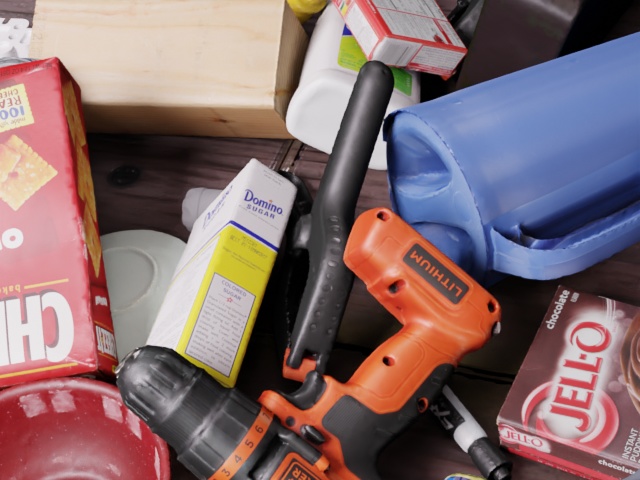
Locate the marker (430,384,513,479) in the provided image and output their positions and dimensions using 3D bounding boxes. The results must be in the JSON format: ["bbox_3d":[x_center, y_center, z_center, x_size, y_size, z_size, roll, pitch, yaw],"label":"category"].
[{"bbox_3d":[0.079,0.104,0.656,0.020,0.020,0.121,-25,47,-15],"label":"marker"}]

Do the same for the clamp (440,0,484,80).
[{"bbox_3d":[0.145,-0.207,0.904,0.039,0.120,0.171,36,55,-9],"label":"clamp"}]

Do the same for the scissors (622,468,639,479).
[{"bbox_3d":[0.173,0.111,0.565,0.016,0.096,0.201,-16,55,47],"label":"scissors"}]

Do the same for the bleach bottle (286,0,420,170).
[{"bbox_3d":[0.034,-0.169,0.890,0.102,0.068,0.250,22,42,-16],"label":"bleach bottle"}]

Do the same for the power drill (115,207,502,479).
[{"bbox_3d":[0.003,0.073,0.606,0.184,0.057,0.187,40,67,-6],"label":"power drill"}]

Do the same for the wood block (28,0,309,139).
[{"bbox_3d":[-0.121,-0.138,0.862,0.206,0.090,0.090,3,80,13],"label":"wood block"}]

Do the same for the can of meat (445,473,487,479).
[{"bbox_3d":[0.091,0.178,0.553,0.102,0.057,0.083,19,49,25],"label":"can of meat"}]

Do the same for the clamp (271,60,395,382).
[{"bbox_3d":[-0.005,0.001,0.725,0.036,0.165,0.210,17,65,-18],"label":"clamp"}]

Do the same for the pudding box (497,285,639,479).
[{"bbox_3d":[0.168,0.088,0.641,0.090,0.039,0.113,16,51,24],"label":"pudding box"}]

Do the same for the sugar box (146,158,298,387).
[{"bbox_3d":[-0.070,0.038,0.697,0.048,0.093,0.176,33,46,-14],"label":"sugar box"}]

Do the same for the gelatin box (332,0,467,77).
[{"bbox_3d":[0.063,-0.166,0.833,0.089,0.030,0.073,2,48,-37],"label":"gelatin box"}]

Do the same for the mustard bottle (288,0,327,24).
[{"bbox_3d":[-0.058,-0.208,0.914,0.096,0.058,0.192,-22,19,-39],"label":"mustard bottle"}]

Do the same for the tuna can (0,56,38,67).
[{"bbox_3d":[-0.227,-0.097,0.818,0.086,0.086,0.033,4,10,14],"label":"tuna can"}]

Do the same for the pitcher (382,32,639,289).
[{"bbox_3d":[0.177,-0.060,0.728,0.242,0.145,0.149,-23,81,-17],"label":"pitcher"}]

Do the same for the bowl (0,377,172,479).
[{"bbox_3d":[-0.159,0.159,0.617,0.162,0.055,0.162,-5,45,5],"label":"bowl"}]

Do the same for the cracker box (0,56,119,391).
[{"bbox_3d":[-0.232,-0.001,0.709,0.164,0.072,0.214,-10,77,0],"label":"cracker box"}]
